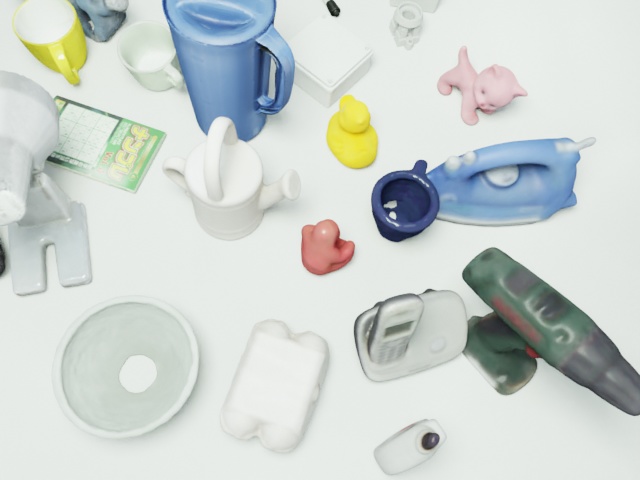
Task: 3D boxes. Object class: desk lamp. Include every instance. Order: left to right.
[{"bbox_3d":[-0.359,-0.064,0.694,0.118,0.213,0.203,-12,69,-10],"label":"desk lamp"}]

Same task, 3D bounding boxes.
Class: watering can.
[{"bbox_3d":[-0.114,-0.083,0.735,0.173,0.194,0.101,-8,68,-8],"label":"watering can"}]

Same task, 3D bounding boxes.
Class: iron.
[{"bbox_3d":[0.245,-0.095,0.801,0.258,0.141,0.118,-6,68,-8],"label":"iron"}]

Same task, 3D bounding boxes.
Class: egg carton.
[{"bbox_3d":[-0.052,0.177,0.702,0.107,0.069,0.150,18,67,2],"label":"egg carton"}]

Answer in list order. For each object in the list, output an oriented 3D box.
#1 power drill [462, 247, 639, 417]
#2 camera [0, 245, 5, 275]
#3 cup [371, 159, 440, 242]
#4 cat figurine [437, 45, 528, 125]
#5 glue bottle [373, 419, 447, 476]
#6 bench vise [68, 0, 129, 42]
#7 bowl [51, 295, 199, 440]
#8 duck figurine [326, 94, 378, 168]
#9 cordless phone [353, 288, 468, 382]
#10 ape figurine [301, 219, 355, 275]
[{"bbox_3d":[0.250,0.120,0.677,0.076,0.208,0.229,-37,75,-18],"label":"power drill"},{"bbox_3d":[-0.472,-0.005,0.721,0.143,0.101,0.136,-29,73,-15],"label":"camera"},{"bbox_3d":[0.115,-0.048,0.795,0.091,0.095,0.118,23,68,5],"label":"cup"},{"bbox_3d":[0.249,-0.242,0.875,0.067,0.118,0.127,-31,74,-16],"label":"cat figurine"},{"bbox_3d":[0.108,0.227,0.639,0.078,0.173,0.037,-32,73,-16],"label":"glue bottle"},{"bbox_3d":[-0.377,-0.412,0.832,0.207,0.220,0.121,9,67,-1],"label":"bench vise"},{"bbox_3d":[-0.226,0.155,0.692,0.167,0.075,0.167,2,68,-4],"label":"bowl"},{"bbox_3d":[0.051,-0.164,0.842,0.077,0.086,0.104,-15,70,-11],"label":"duck figurine"},{"bbox_3d":[0.119,0.100,0.686,0.148,0.185,0.094,-17,70,-11],"label":"cordless phone"},{"bbox_3d":[0.007,0.003,0.766,0.077,0.092,0.076,41,70,12],"label":"ape figurine"}]
